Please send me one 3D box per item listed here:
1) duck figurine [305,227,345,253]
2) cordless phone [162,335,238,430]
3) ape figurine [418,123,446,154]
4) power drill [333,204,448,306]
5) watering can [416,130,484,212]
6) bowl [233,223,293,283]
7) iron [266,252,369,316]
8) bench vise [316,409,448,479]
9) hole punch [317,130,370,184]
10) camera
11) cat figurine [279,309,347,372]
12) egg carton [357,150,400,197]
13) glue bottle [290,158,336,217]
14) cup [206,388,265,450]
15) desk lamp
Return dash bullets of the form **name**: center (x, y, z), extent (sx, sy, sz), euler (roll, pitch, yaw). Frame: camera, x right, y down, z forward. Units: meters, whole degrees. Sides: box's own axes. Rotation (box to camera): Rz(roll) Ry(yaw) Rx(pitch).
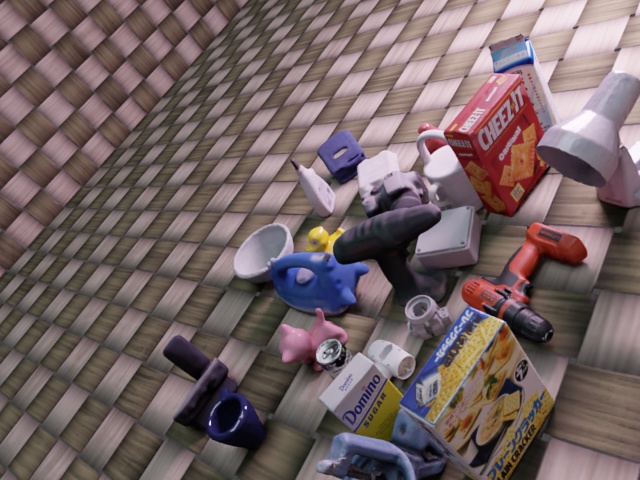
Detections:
- **duck figurine**: center (0.012, 0.005, 1.291), extent (0.104, 0.086, 0.077), euler (-43, 35, -5)
- **cordless phone**: center (-0.270, 0.283, 1.153), extent (0.093, 0.186, 0.148), euler (5, 55, 45)
- **ape figurine**: center (0.258, -0.235, 1.326), extent (0.075, 0.092, 0.078), euler (16, 62, 50)
- **power drill**: center (0.147, 0.028, 1.033), extent (0.228, 0.209, 0.075), euler (-12, 43, 33)
- **watering can**: center (0.259, -0.151, 1.142), extent (0.100, 0.195, 0.173), euler (-13, 43, 32)
- **bowl**: center (-0.124, 0.045, 1.381), extent (0.167, 0.075, 0.167), euler (-24, 38, 21)
- **iron**: center (-0.033, 0.074, 1.206), extent (0.257, 0.142, 0.119), euler (-4, 48, 40)
- **bench vise**: center (0.077, 0.297, 0.788), extent (0.121, 0.220, 0.207), euler (-13, 43, 33)
- **hole punch**: center (0.062, -0.219, 1.490), extent (0.108, 0.091, 0.101), euler (-36, 35, 5)
- **camera**: center (0.163, -0.072, 1.225), extent (0.143, 0.101, 0.136), euler (-27, 37, 17)
- **cat figurine**: center (-0.026, 0.189, 1.092), extent (0.128, 0.118, 0.067), euler (-50, 36, -15)
- **egg carton**: center (0.142, -0.145, 1.352), extent (0.107, 0.070, 0.150), euler (-25, 37, 20)
- **glue bottle**: center (-0.022, -0.138, 1.404), extent (0.037, 0.174, 0.078), euler (-17, 41, 29)
- **cup**: center (-0.150, 0.336, 1.062), extent (0.091, 0.095, 0.117), euler (-36, 35, 6)
- **desk lamp**: center (0.471, -0.151, 0.931), extent (0.203, 0.214, 0.117), euler (-45, 35, -7)
